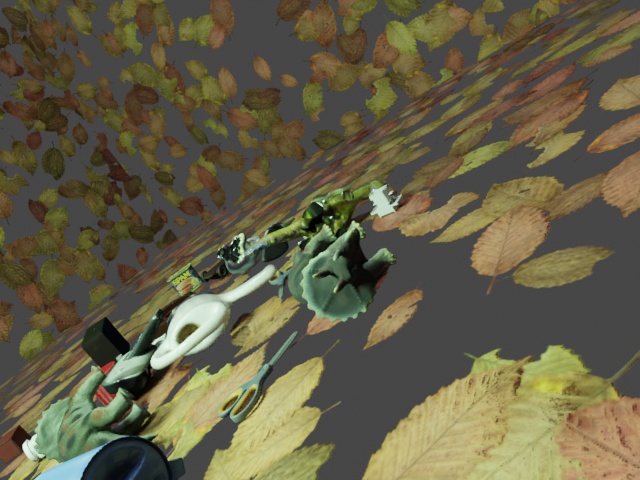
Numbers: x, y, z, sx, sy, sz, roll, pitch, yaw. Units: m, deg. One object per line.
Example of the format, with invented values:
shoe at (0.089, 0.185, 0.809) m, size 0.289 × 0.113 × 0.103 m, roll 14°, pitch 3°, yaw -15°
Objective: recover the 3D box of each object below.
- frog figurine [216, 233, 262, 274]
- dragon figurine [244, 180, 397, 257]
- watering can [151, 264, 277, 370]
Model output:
frog figurine at (-0.222, 0.048, 1.616) m, size 0.124 × 0.136 × 0.158 m, roll 42°, pitch 13°, yaw 30°
dragon figurine at (0.004, -0.069, 1.371) m, size 0.409 × 0.121 × 0.246 m, roll -17°, pitch 15°, yaw 13°
watering can at (-0.254, 0.172, 1.223) m, size 0.350 × 0.103 × 0.224 m, roll -40°, pitch 14°, yaw -14°
